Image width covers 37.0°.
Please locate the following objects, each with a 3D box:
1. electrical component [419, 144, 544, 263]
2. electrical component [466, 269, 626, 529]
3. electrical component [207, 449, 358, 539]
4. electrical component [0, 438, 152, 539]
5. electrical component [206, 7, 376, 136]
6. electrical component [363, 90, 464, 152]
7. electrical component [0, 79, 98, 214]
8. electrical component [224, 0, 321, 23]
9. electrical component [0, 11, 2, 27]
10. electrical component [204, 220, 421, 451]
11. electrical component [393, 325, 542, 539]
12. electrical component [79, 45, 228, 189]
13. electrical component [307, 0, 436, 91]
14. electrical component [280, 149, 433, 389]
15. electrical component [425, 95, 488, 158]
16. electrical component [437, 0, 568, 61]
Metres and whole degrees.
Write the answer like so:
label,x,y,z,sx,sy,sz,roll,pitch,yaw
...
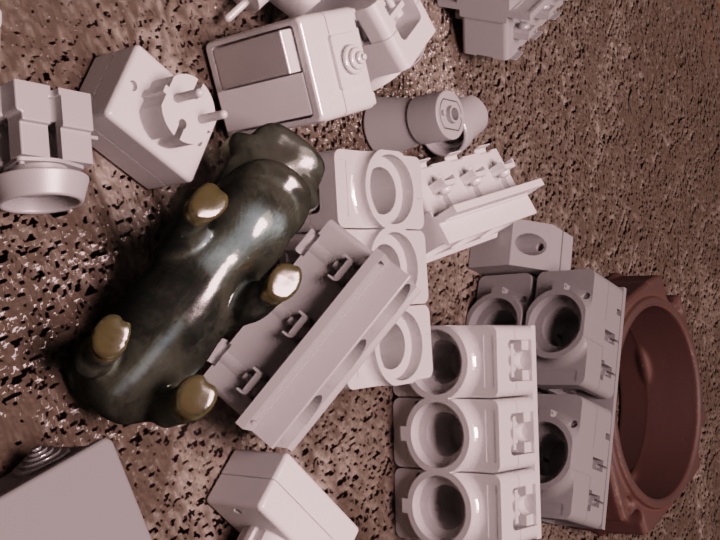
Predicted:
label,x,y,z,sx,sy,sz,roll,pitch,yaw
electrical component,0.070,-0.049,0.793,0.121,0.079,0.063,-19,79,-49
electrical component,0.135,0.096,0.827,0.060,0.105,0.186,27,66,-46
electrical component,-0.053,0.162,0.640,0.083,0.047,0.075,53,50,-33
electrical component,-0.151,0.139,0.517,0.100,0.048,0.099,-28,102,-45
electrical component,-0.039,-0.118,0.645,0.061,0.096,0.061,-26,106,-48
electrical component,0.041,-0.106,0.764,0.044,0.065,0.044,7,81,-50
electrical component,-0.161,-0.059,0.535,0.066,0.048,0.055,4,76,-50
electrical component,-0.062,-0.186,0.661,0.079,0.043,0.077,-47,108,-17
electrical component,-0.212,-0.087,0.462,0.096,0.061,0.061,5,83,-50
electrical component,-0.029,0.037,0.621,0.121,0.063,0.078,-51,164,-2
electrical component,0.073,0.115,0.762,0.062,0.089,0.150,4,83,-50
electrical component,-0.105,-0.084,0.579,0.066,0.077,0.047,40,57,-40
electrical component,-0.003,-0.150,0.697,0.055,0.089,0.050,57,47,-30
electrical component,0.000,0.000,0.708,0.089,0.062,0.150,-1,88,-50
electrical component,0.074,-0.112,0.826,0.046,0.040,0.040,-39,116,-50
electrical component,0.127,-0.224,0.879,0.121,0.079,0.063,-48,144,-41
